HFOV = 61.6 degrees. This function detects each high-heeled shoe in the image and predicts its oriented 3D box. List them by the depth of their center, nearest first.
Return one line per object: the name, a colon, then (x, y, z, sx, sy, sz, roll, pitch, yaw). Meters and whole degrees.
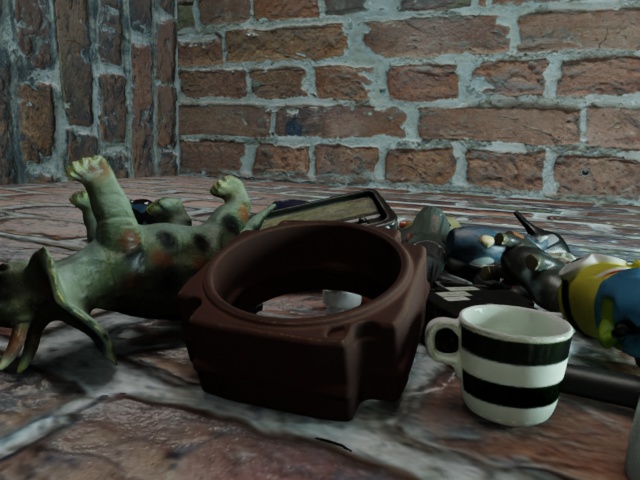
high-heeled shoe: (0.321, 0.041, 0.944, 0.249, 0.145, 0.086, -28, -19, -16)

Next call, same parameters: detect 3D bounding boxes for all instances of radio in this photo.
radio: (-0.002, -0.002, 0.812, 0.230, 0.073, 0.131, -15, 29, -9)

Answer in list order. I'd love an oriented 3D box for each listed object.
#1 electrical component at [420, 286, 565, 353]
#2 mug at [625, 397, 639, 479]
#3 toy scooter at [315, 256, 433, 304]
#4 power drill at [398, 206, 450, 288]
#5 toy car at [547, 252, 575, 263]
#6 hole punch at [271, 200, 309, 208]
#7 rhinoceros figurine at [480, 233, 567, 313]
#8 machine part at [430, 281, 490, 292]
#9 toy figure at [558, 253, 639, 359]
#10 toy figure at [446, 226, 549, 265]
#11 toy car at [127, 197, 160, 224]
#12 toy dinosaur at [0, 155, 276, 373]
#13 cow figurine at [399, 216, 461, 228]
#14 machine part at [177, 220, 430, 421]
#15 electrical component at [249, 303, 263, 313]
electrical component: (0.170, 0.089, 0.568, 0.115, 0.058, 0.134, 2, 9, -12)
mug: (0.232, 0.108, 0.330, 0.109, 0.107, 0.081, -2, 9, -32)
toy scooter: (0.070, 0.055, 0.706, 0.135, 0.075, 0.184, 7, 15, 22)
power drill: (0.114, 0.008, 0.901, 0.207, 0.085, 0.232, -2, 27, 28)
toy car: (0.364, 0.052, 0.817, 0.074, 0.056, 0.202, 4, 10, 10)
hole punch: (-0.051, -0.012, 0.964, 0.092, 0.115, 0.142, -17, 19, -40)
rhinoceros figurine: (0.287, 0.055, 0.673, 0.112, 0.073, 0.190, 12, 18, -22)
machine part: (0.177, 0.075, 0.702, 0.084, 0.039, 0.139, 14, 10, 30)
toy figure: (0.285, 0.065, 0.504, 0.082, 0.089, 0.180, 13, 10, -6)
toy figure: (0.271, 0.011, 0.817, 0.154, 0.057, 0.064, 5, 15, -4)
toy car: (-0.224, 0.027, 0.697, 0.103, 0.161, 0.109, -41, 13, 10)
toy dinosaur: (-0.160, 0.026, 0.576, 0.131, 0.192, 0.404, -25, -15, 41)
cow figurine: (0.223, -0.006, 1.068, 0.127, 0.085, 0.195, 2, 7, 38)
machine part: (-0.010, 0.056, 0.492, 0.202, 0.087, 0.201, 7, 28, 19)
electrical component: (-0.111, 0.086, 0.629, 0.063, 0.021, 0.094, 7, 15, 31)
